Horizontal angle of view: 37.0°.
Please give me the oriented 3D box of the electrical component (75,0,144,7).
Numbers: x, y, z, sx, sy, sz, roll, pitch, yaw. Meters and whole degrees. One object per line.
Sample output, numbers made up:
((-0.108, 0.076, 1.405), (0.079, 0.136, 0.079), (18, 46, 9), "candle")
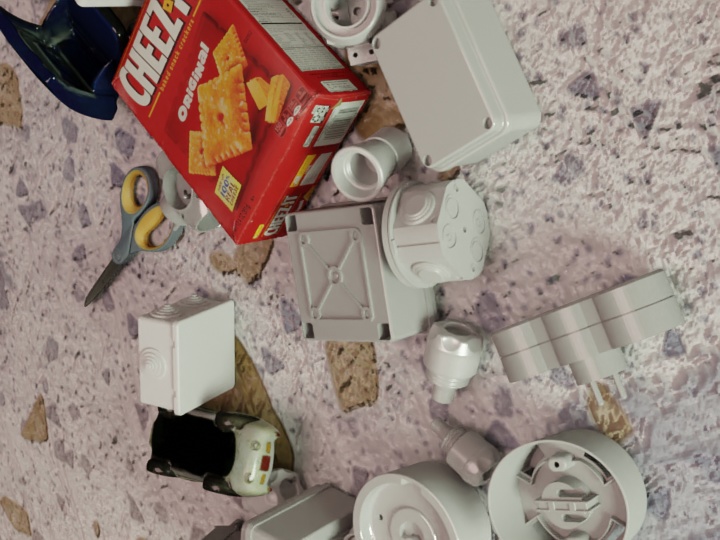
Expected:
((-0.219, -0.289, 0.950), (0.108, 0.109, 0.056), (56, 131, 17), "electrical component")

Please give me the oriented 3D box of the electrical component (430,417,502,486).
((0.079, 0.138, 0.838), (0.061, 0.035, 0.035), (41, 124, 29), "electrical component")

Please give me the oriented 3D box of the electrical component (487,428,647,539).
((0.149, 0.163, 0.762), (0.099, 0.064, 0.099), (11, 107, 40), "electrical component")

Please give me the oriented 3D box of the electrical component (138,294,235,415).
((-0.160, 0.076, 0.993), (0.048, 0.100, 0.099), (9, 106, 27), "electrical component")

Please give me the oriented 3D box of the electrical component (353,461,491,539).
((0.054, 0.205, 0.858), (0.108, 0.060, 0.108), (11, 107, 40), "electrical component")

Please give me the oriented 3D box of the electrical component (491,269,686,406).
((0.160, 0.056, 0.735), (0.138, 0.052, 0.073), (-26, 83, 41), "electrical component")

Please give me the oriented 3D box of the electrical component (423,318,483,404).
((0.069, 0.072, 0.826), (0.043, 0.043, 0.062), (28, 119, 34), "electrical component")

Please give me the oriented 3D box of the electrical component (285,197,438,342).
((0.000, 0.000, 0.855), (0.109, 0.056, 0.108), (-3, 98, 47), "electrical component")

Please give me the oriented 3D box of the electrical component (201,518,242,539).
((-0.117, 0.270, 1.020), (0.064, 0.081, 0.042), (-5, 98, 19), "electrical component")

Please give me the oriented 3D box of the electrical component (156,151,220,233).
((-0.160, -0.067, 0.994), (0.079, 0.044, 0.077), (-46, 70, 39), "electrical component")

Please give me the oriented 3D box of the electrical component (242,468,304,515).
((-0.084, 0.208, 0.993), (0.062, 0.043, 0.043), (-26, 82, 43), "electrical component")

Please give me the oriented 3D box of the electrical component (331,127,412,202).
((0.012, -0.084, 0.823), (0.044, 0.065, 0.044), (14, 122, 24), "electrical component")

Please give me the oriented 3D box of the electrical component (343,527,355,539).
((0.006, 0.234, 0.906), (0.043, 0.062, 0.043), (11, 107, 39), "electrical component")

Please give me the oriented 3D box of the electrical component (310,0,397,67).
((-0.005, -0.195, 0.805), (0.058, 0.057, 0.078), (-8, 93, 14), "electrical component")

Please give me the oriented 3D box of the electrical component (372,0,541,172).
((0.067, -0.135, 0.769), (0.078, 0.057, 0.113), (-29, 80, 42), "electrical component")

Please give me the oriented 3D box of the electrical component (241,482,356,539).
((-0.050, 0.256, 0.930), (0.056, 0.109, 0.108), (18, 111, 35), "electrical component")

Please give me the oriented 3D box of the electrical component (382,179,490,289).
((0.056, -0.027, 0.790), (0.051, 0.080, 0.080), (-5, 96, 37), "electrical component")
